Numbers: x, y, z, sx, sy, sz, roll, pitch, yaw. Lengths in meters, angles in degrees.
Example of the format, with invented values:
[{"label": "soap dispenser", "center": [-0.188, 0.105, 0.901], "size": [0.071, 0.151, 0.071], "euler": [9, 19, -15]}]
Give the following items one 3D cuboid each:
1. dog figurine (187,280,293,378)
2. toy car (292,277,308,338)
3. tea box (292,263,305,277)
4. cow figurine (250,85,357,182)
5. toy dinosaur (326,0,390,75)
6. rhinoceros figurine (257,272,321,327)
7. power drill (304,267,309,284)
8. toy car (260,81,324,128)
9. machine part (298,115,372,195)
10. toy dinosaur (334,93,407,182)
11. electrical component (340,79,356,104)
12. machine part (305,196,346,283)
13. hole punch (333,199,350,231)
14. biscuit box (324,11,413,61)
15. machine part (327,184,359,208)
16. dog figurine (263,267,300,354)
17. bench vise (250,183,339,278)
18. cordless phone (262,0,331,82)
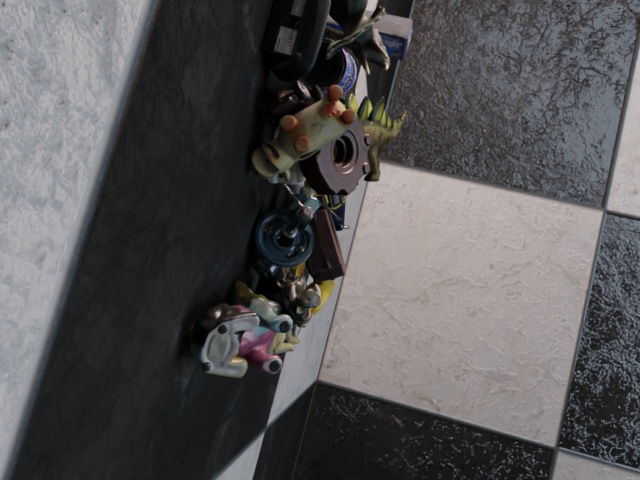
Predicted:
[{"label": "dog figurine", "center": [-0.143, 0.140, 0.920], "size": [0.219, 0.191, 0.108], "euler": [-149, -114, -63]}, {"label": "toy car", "center": [-0.081, 0.185, 1.440], "size": [0.056, 0.074, 0.201], "euler": [-54, 156, -67]}, {"label": "tea box", "center": [-0.087, 0.122, 1.324], "size": [0.098, 0.068, 0.169], "euler": [-61, 163, -64]}, {"label": "cow figurine", "center": [-0.037, -0.174, 0.932], "size": [0.195, 0.085, 0.127], "euler": [-35, 177, -7]}, {"label": "toy dinosaur", "center": [0.049, -0.474, 0.918], "size": [0.404, 0.131, 0.192], "euler": [80, -5, -46]}, {"label": "rhinoceros figurine", "center": [-0.060, 0.118, 1.055], "size": [0.190, 0.073, 0.112], "euler": [2, -91, 60]}, {"label": "power drill", "center": [-0.037, 0.084, 1.556], "size": [0.231, 0.086, 0.207], "euler": [81, 28, -65]}, {"label": "toy car", "center": [-0.048, -0.245, 0.964], "size": [0.053, 0.089, 0.202], "euler": [59, 17, -3]}, {"label": "machine part", "center": [0.032, -0.173, 1.056], "size": [0.179, 0.056, 0.179], "euler": [-11, 105, -47]}, {"label": "toy dinosaur", "center": [0.099, -0.235, 1.248], "size": [0.471, 0.105, 0.198], "euler": [-23, 124, -58]}, {"label": "electrical component", "center": [0.062, -0.396, 1.515], "size": [0.134, 0.058, 0.115], "euler": [56, 46, -79]}, {"label": "machine part", "center": [-0.003, -0.004, 1.311], "size": [0.201, 0.087, 0.201], "euler": [-60, 135, -83]}, {"label": "hole punch", "center": [0.017, -0.088, 1.484], "size": [0.116, 0.142, 0.092], "euler": [-87, -177, -45]}, {"label": "biscuit box", "center": [0.089, -0.437, 1.125], "size": [0.059, 0.203, 0.063], "euler": [91, 16, -61]}, {"label": "machine part", "center": [0.051, -0.138, 1.341], "size": [0.139, 0.039, 0.084], "euler": [-42, 123, -51]}, {"label": "dog figurine", "center": [-0.112, 0.143, 1.171], "size": [0.172, 0.121, 0.190], "euler": [-27, 116, -83]}, {"label": "bench vise", "center": [-0.048, -0.034, 1.065], "size": [0.223, 0.129, 0.240], "euler": [-48, -178, -25]}, {"label": "cordless phone", "center": [-0.033, -0.329, 0.928], "size": [0.184, 0.089, 0.146], "euler": [68, 35, -84]}]
